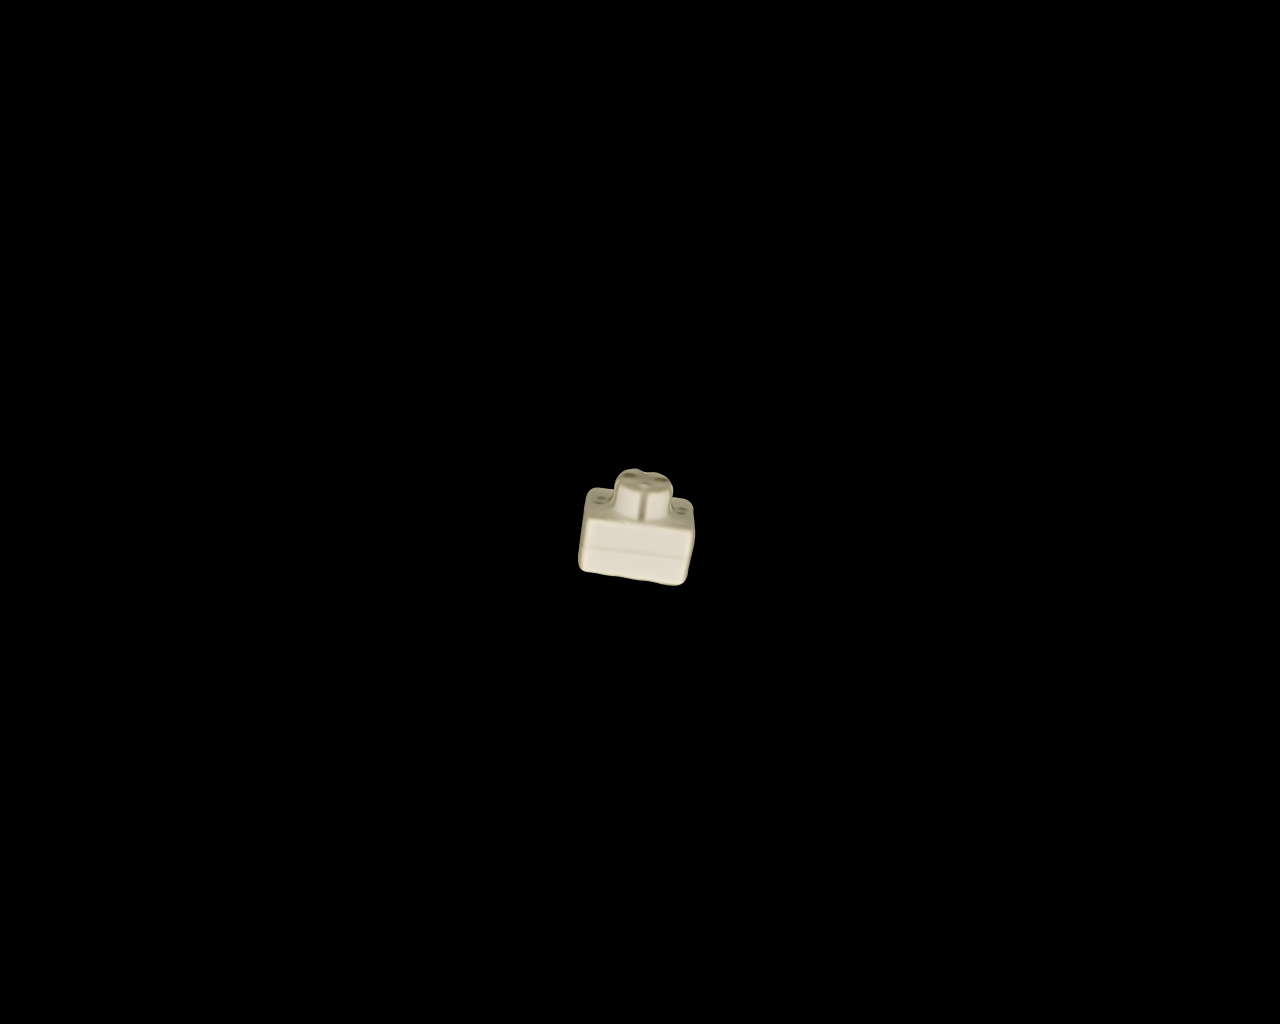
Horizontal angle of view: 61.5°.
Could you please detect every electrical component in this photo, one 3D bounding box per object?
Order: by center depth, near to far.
[{"bbox_3d":[0.001,-0.003,0.650,0.066,0.076,0.047,8,24,-3],"label":"electrical component"}]
